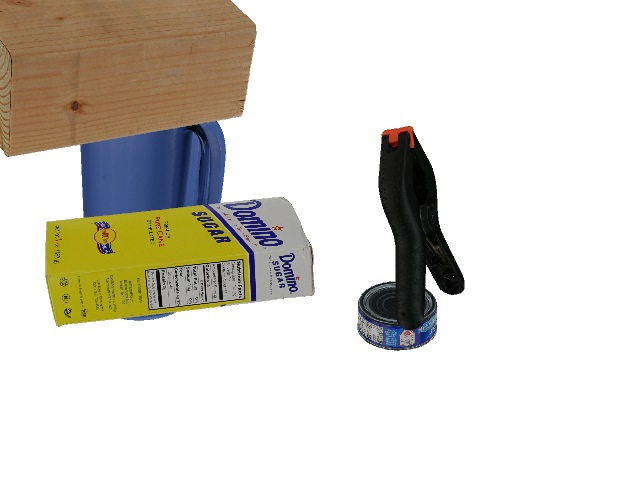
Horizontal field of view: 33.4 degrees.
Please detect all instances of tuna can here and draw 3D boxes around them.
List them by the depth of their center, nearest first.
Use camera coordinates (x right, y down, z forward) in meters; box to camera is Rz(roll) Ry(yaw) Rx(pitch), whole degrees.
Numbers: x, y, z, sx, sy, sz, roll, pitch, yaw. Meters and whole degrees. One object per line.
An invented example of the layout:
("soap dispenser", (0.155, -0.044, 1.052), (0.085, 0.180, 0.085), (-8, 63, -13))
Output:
("tuna can", (0.082, 0.079, 1.139), (0.086, 0.034, 0.086), (-1, 30, 1))

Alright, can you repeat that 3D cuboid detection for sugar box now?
("sugar box", (-0.099, 0.011, 0.742), (0.176, 0.048, 0.093), (-9, 27, -10))

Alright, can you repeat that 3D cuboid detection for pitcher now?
("pitcher", (-0.176, -0.042, 1.094), (0.145, 0.243, 0.149), (2, 22, -9))

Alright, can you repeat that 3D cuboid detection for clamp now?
("clamp", (0.079, -0.009, 0.921), (0.039, 0.171, 0.120), (-12, 17, 25))

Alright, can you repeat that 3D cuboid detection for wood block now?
("wood block", (-0.165, -0.142, 0.854), (0.205, 0.091, 0.090), (-14, 45, -33))
